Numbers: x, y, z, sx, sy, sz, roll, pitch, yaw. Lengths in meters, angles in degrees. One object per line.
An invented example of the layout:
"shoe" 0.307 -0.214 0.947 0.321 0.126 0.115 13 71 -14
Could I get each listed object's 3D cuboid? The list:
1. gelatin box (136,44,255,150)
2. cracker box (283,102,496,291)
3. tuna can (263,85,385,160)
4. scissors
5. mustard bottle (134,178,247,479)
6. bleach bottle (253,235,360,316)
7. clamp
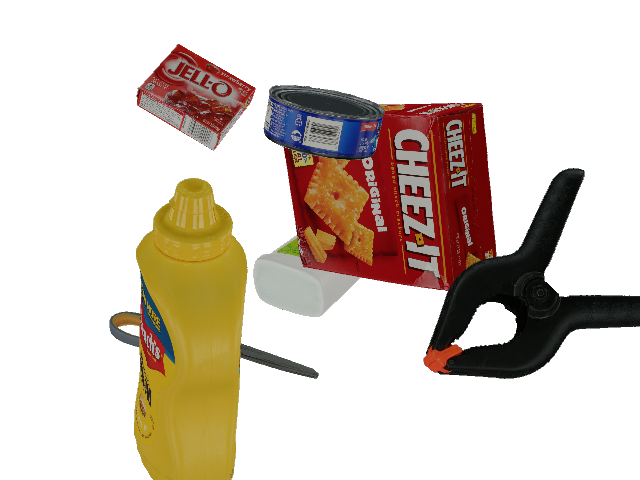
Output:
"gelatin box" -0.118 -0.137 1.011 0.089 0.073 0.030 31 -37 2
"cracker box" 0.060 -0.046 1.020 0.071 0.164 0.214 -19 18 -38
"tuna can" 0.002 -0.087 0.780 0.086 0.034 0.086 10 18 -3
"scissors" -0.097 0.086 1.011 0.202 0.016 0.096 9 30 2
"mustard bottle" -0.073 0.049 0.595 0.058 0.192 0.096 -5 38 -17
"bleach bottle" 0.028 0.001 1.330 0.103 0.068 0.250 16 36 28
"clamp" 0.148 0.043 0.694 0.171 0.120 0.039 -40 -16 -14
